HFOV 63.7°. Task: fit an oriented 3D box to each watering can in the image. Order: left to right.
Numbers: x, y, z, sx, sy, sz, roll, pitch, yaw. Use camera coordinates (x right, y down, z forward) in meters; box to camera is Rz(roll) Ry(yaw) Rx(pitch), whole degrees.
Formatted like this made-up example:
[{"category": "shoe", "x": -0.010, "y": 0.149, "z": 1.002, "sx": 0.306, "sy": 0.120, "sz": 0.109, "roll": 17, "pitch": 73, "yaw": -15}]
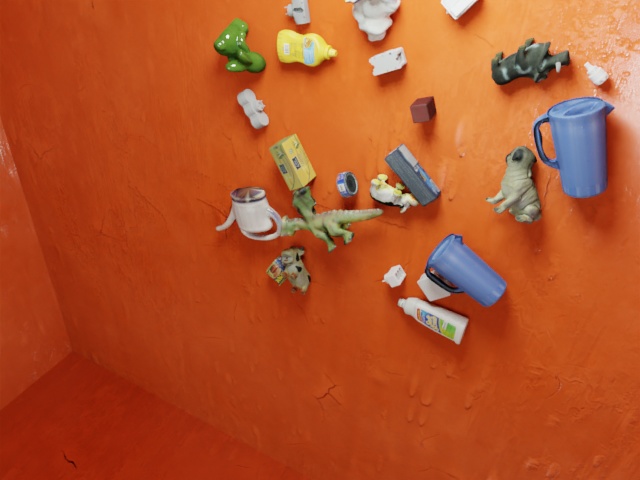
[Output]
[{"category": "watering can", "x": -0.297, "y": -0.102, "z": 2.020, "sx": 0.348, "sy": 0.106, "sz": 0.220, "roll": 6, "pitch": 121, "yaw": 29}]

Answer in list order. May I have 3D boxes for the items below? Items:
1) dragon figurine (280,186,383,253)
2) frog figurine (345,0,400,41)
[{"category": "dragon figurine", "x": 0.005, "y": -0.090, "z": 1.790, "sx": 0.241, "sy": 0.125, "sz": 0.404, "roll": 40, "pitch": 135, "yaw": -18}, {"category": "frog figurine", "x": 0.157, "y": -0.633, "z": 1.415, "sx": 0.137, "sy": 0.125, "sz": 0.157, "roll": -9, "pitch": 151, "yaw": 27}]
